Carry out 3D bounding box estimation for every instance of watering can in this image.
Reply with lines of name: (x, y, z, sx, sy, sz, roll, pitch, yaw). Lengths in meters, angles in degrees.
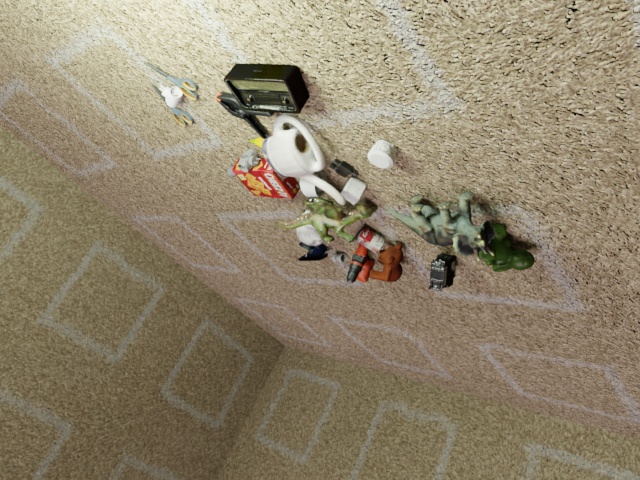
watering can: (-0.061, -0.247, 1.684, 0.223, 0.106, 0.343, -4, 123, 49)

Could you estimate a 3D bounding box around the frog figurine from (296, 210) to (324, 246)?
frog figurine: (-0.037, -0.046, 2.085, 0.138, 0.123, 0.157, 44, 171, 14)

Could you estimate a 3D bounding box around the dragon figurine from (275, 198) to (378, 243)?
dragon figurine: (0.006, -0.094, 1.874, 0.410, 0.125, 0.238, 1, 151, 11)
